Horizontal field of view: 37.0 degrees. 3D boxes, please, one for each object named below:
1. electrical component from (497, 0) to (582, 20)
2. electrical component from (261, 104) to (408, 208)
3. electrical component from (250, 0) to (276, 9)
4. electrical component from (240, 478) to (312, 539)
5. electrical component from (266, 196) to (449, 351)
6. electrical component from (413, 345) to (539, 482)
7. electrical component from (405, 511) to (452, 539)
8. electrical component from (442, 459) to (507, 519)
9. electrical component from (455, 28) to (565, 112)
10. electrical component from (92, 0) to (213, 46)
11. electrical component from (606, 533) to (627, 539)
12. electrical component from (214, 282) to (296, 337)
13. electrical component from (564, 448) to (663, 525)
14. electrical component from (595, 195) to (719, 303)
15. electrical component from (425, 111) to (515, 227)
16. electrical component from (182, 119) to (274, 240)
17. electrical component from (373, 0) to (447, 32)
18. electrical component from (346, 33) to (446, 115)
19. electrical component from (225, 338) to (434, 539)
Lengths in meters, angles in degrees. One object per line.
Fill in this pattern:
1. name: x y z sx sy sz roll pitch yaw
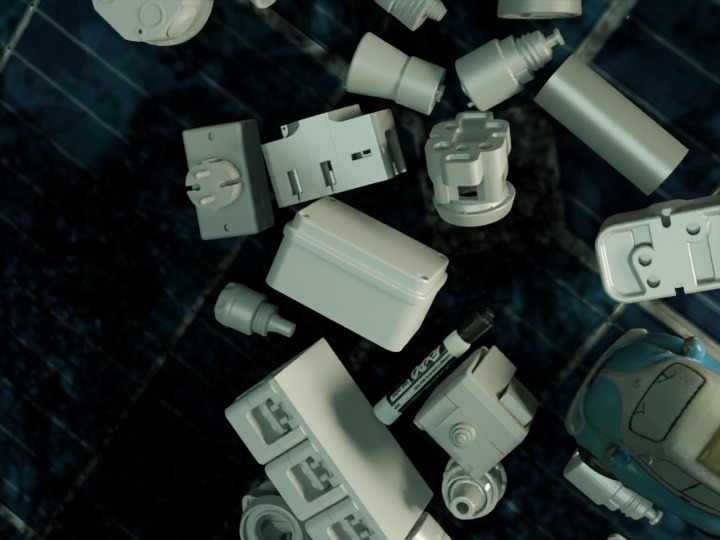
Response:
1. electrical component: 0.119 -0.192 0.712 0.055 0.055 0.047 2 99 16
2. electrical component: -0.019 -0.085 0.777 0.089 0.050 0.055 -13 98 19
3. electrical component: -0.085 -0.224 0.772 0.065 0.044 0.044 37 109 11
4. electrical component: -0.060 0.197 0.848 0.078 0.057 0.058 2 102 16
5. electrical component: 0.000 0.000 0.776 0.113 0.078 0.057 28 111 9
6. electrical component: 0.086 0.099 0.762 0.061 0.096 0.061 46 108 4
7. electrical component: 0.048 0.221 0.823 0.047 0.055 0.055 46 110 -1
8. electrical component: 0.081 0.163 0.796 0.048 0.062 0.048 4 103 16
9. electrical component: 0.102 -0.140 0.735 0.078 0.040 0.040 -27 93 20
10. electrical component: -0.153 -0.205 0.789 0.080 0.051 0.080 4 103 16
11. electrical component: 0.198 0.270 0.788 0.109 0.056 0.108 36 109 6
12. electrical component: -0.079 0.035 0.830 0.061 0.035 0.035 23 107 9
13. electrical component: 0.184 0.153 0.775 0.078 0.040 0.040 40 110 4
14. electrical component: 0.210 -0.016 0.720 0.095 0.059 0.053 -11 99 18
15. electrical component: 0.077 -0.067 0.743 0.058 0.078 0.057 0 123 16
16. electrical component: -0.104 -0.064 0.793 0.047 0.076 0.083 -6 100 17
17. electrical component: 0.026 -0.201 0.742 0.081 0.043 0.043 40 110 5
18. electrical component: 0.028 -0.135 0.758 0.065 0.044 0.044 22 107 6
19. electrical component: -0.024 0.140 0.804 0.062 0.089 0.150 -35 91 27
